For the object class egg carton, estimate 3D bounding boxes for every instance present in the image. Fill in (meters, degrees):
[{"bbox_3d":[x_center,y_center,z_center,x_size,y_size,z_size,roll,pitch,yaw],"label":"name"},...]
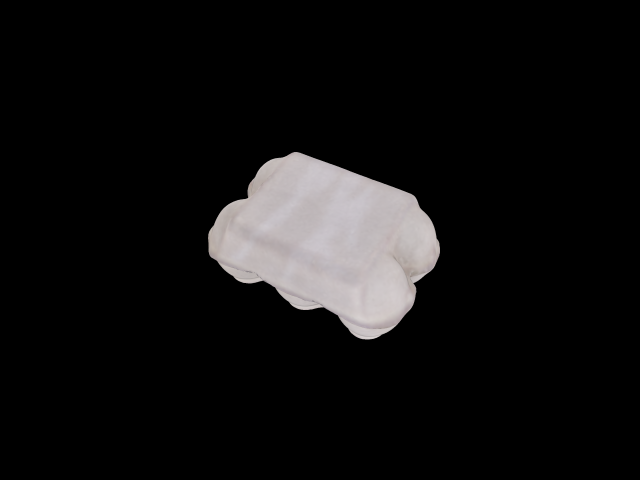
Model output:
[{"bbox_3d":[0.004,0.001,0.400,0.150,0.069,0.107,22,52,18],"label":"egg carton"}]
